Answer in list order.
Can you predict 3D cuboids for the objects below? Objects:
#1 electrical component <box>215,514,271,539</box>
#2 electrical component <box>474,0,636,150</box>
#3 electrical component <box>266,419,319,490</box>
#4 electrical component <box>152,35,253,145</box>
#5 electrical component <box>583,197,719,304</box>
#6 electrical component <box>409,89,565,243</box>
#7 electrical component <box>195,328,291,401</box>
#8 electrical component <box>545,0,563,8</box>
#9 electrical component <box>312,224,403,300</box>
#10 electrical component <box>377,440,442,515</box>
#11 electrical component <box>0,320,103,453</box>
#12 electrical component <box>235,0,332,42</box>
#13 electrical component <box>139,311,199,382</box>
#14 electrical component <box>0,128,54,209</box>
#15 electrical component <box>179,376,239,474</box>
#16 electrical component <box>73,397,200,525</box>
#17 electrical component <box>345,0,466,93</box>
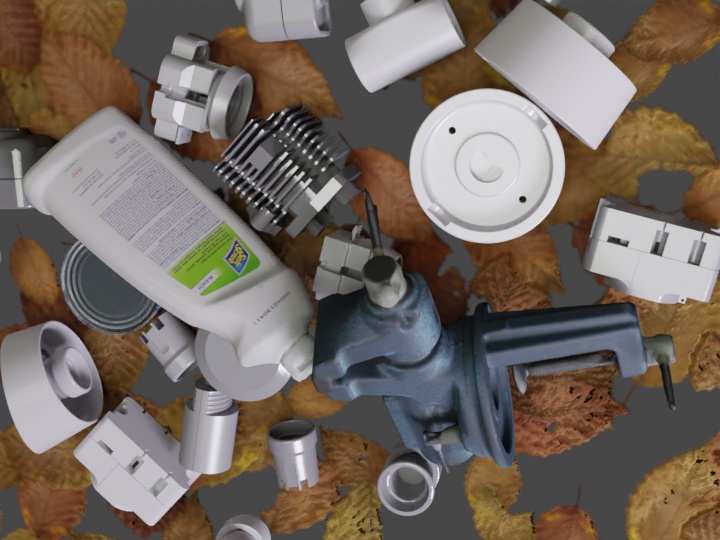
[{"bbox_3d":[-0.101,0.232,0.888,0.045,0.055,0.045,3,103,11],"label":"electrical component"},{"bbox_3d":[0.138,-0.139,0.731,0.108,0.108,0.060,40,101,1],"label":"electrical component"},{"bbox_3d":[-0.053,0.150,0.869,0.040,0.040,0.046,-4,108,12],"label":"electrical component"},{"bbox_3d":[-0.117,-0.131,0.809,0.057,0.058,0.078,19,105,10],"label":"electrical component"},{"bbox_3d":[0.209,-0.011,0.772,0.089,0.050,0.055,15,105,8],"label":"electrical component"},{"bbox_3d":[0.093,-0.078,0.775,0.108,0.060,0.108,3,103,11],"label":"electrical component"},{"bbox_3d":[-0.085,0.059,0.848,0.080,0.051,0.080,2,103,11],"label":"electrical component"},{"bbox_3d":[0.123,-0.227,0.738,0.078,0.058,0.057,39,110,1],"label":"electrical component"},{"bbox_3d":[0.000,0.000,0.821,0.055,0.048,0.066,18,106,15],"label":"electrical component"},{"bbox_3d":[0.040,0.161,0.843,0.045,0.055,0.045,2,103,11],"label":"electrical component"},{"bbox_3d":[-0.254,0.092,0.869,0.064,0.099,0.099,-24,97,10],"label":"electrical component"},{"bbox_3d":[-0.058,-0.215,0.779,0.059,0.053,0.095,-3,102,12],"label":"electrical component"},{"bbox_3d":[-0.150,0.061,0.869,0.040,0.040,0.046,-44,85,17],"label":"electrical component"},{"bbox_3d":[-0.294,-0.081,0.858,0.095,0.053,0.059,0,102,12],"label":"electrical component"},{"bbox_3d":[-0.121,0.119,0.873,0.043,0.043,0.081,11,105,9],"label":"electrical component"},{"bbox_3d":[-0.185,0.161,0.892,0.089,0.050,0.055,43,107,0],"label":"electrical component"},{"bbox_3d":[0.025,-0.180,0.775,0.077,0.043,0.079,-24,96,16],"label":"electrical component"}]
